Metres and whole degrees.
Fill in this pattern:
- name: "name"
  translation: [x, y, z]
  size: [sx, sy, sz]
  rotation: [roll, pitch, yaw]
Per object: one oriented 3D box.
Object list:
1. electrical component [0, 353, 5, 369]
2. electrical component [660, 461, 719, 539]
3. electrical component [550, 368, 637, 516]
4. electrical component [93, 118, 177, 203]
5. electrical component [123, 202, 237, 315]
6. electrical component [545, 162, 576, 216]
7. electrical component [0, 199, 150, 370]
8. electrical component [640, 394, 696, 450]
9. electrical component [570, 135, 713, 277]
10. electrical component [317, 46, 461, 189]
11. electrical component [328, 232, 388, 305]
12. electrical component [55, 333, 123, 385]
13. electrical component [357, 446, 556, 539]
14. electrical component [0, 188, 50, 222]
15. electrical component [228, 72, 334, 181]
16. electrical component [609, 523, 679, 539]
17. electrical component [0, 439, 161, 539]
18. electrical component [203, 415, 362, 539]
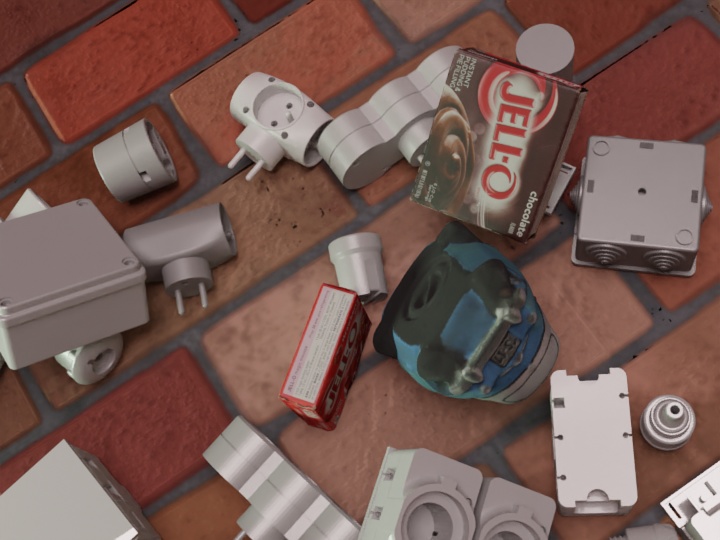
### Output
- name: "electrical component"
  translation: [-0.316, 0.079, 0.811]
  size: [0.062, 0.061, 0.096]
  rotation: [20, 75, 16]
- name: "electrical component"
  translation: [0.268, 0.146, 0.688]
  size: [0.121, 0.063, 0.078]
  rotation: [-34, 68, -4]
- name: "electrical component"
  translation: [0.155, 0.117, 0.721]
  size: [0.050, 0.055, 0.089]
  rotation: [-3, 70, 8]
- name: "electrical component"
  translation: [-0.179, -0.085, 0.852]
  size: [0.047, 0.055, 0.055]
  rotation: [-25, 68, 4]
- name: "electrical component"
  translation: [-0.134, -0.005, 0.821]
  size: [0.077, 0.043, 0.079]
  rotation: [-16, 69, 4]
- name: "electrical component"
  translation: [0.114, -0.079, 0.795]
  size: [0.081, 0.063, 0.042]
  rotation: [26, 75, 17]
- name: "electrical component"
  translation: [-0.225, 0.007, 0.789]
  size: [0.109, 0.056, 0.109]
  rotation: [-20, 42, -26]
- name: "electrical component"
  translation: [0.206, 0.099, 0.716]
  size: [0.035, 0.061, 0.035]
  rotation: [-3, 71, 8]
- name: "electrical component"
  translation: [0.202, -0.048, 0.777]
  size: [0.100, 0.048, 0.099]
  rotation: [6, 71, 12]
- name: "electrical component"
  translation: [0.043, -0.105, 0.822]
  size: [0.138, 0.052, 0.073]
  rotation: [-34, 68, -4]
- name: "electrical component"
  translation: [0.000, 0.000, 0.799]
  size: [0.040, 0.040, 0.046]
  rotation: [-13, 75, 5]
- name: "electrical component"
  translation: [-0.214, 0.053, 0.814]
  size: [0.062, 0.048, 0.048]
  rotation: [31, 78, 26]
- name: "electrical component"
  translation: [0.046, 0.217, 0.677]
  size: [0.105, 0.060, 0.186]
  rotation: [23, 73, -13]
- name: "electrical component"
  translation: [-0.266, -0.030, 0.852]
  size: [0.055, 0.045, 0.045]
  rotation: [-44, 69, -7]
- name: "electrical component"
  translation: [-0.071, -0.105, 0.846]
  size: [0.077, 0.044, 0.079]
  rotation: [35, 79, 19]
- name: "electrical component"
  translation: [0.178, 0.186, 0.704]
  size: [0.061, 0.035, 0.035]
  rotation: [-10, 69, 8]
- name: "electrical component"
  translation: [-0.226, 0.206, 0.750]
  size: [0.150, 0.061, 0.089]
  rotation: [-42, 69, -7]
- name: "electrical component"
  translation: [-0.059, 0.171, 0.739]
  size: [0.138, 0.052, 0.073]
  rotation: [40, 81, 20]
